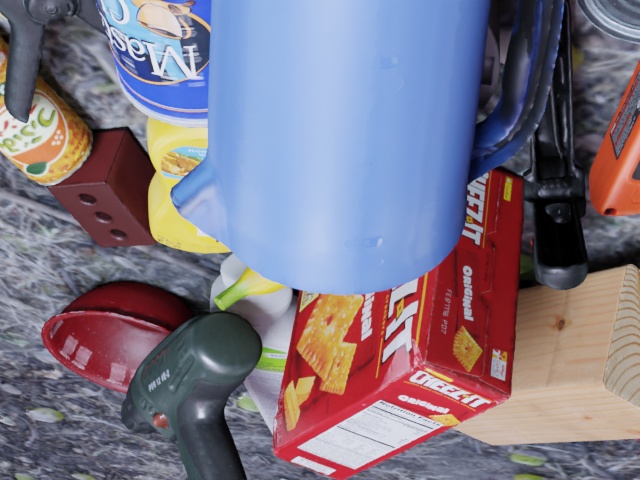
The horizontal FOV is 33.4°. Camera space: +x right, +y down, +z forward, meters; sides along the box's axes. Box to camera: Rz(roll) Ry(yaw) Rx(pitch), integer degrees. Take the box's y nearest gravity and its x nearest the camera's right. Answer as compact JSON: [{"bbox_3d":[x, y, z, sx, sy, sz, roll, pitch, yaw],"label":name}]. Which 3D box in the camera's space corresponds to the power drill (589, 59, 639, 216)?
[{"bbox_3d":[0.251,-0.029,0.590,0.187,0.057,0.185,14,120,-3],"label":"power drill"}]

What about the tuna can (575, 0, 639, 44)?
[{"bbox_3d":[0.167,-0.137,0.523,0.086,0.033,0.086,10,146,6],"label":"tuna can"}]

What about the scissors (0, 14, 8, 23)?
[{"bbox_3d":[-0.195,-0.185,0.596,0.096,0.016,0.202,18,147,-10],"label":"scissors"}]

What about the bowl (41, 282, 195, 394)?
[{"bbox_3d":[-0.164,0.084,0.959,0.162,0.055,0.162,9,147,6],"label":"bowl"}]

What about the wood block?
[{"bbox_3d":[0.171,0.092,0.784,0.090,0.090,0.206,28,156,-23],"label":"wood block"}]

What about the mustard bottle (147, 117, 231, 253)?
[{"bbox_3d":[-0.063,-0.060,0.687,0.096,0.058,0.192,-2,151,-9],"label":"mustard bottle"}]

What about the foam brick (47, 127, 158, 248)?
[{"bbox_3d":[-0.150,-0.036,0.773,0.053,0.051,0.078,-3,144,25],"label":"foam brick"}]

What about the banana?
[{"bbox_3d":[0.001,-0.006,0.756,0.037,0.069,0.198,46,130,-3],"label":"banana"}]

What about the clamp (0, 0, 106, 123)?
[{"bbox_3d":[-0.161,-0.137,0.618,0.120,0.039,0.171,-25,135,7],"label":"clamp"}]

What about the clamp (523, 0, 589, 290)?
[{"bbox_3d":[0.137,-0.039,0.628,0.036,0.164,0.210,-2,168,11],"label":"clamp"}]

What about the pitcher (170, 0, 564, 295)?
[{"bbox_3d":[0.023,-0.105,0.459,0.145,0.149,0.243,22,137,17],"label":"pitcher"}]

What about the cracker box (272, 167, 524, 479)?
[{"bbox_3d":[0.049,0.058,0.743,0.072,0.164,0.214,22,147,-18],"label":"cracker box"}]

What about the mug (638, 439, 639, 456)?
[{"bbox_3d":[0.280,0.122,0.813,0.093,0.117,0.081,36,153,29],"label":"mug"}]

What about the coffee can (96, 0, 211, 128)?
[{"bbox_3d":[-0.066,-0.140,0.537,0.103,0.102,0.140,7,147,9],"label":"coffee can"}]

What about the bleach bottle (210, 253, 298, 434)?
[{"bbox_3d":[-0.027,0.095,0.923,0.103,0.068,0.251,1,143,17],"label":"bleach bottle"}]
